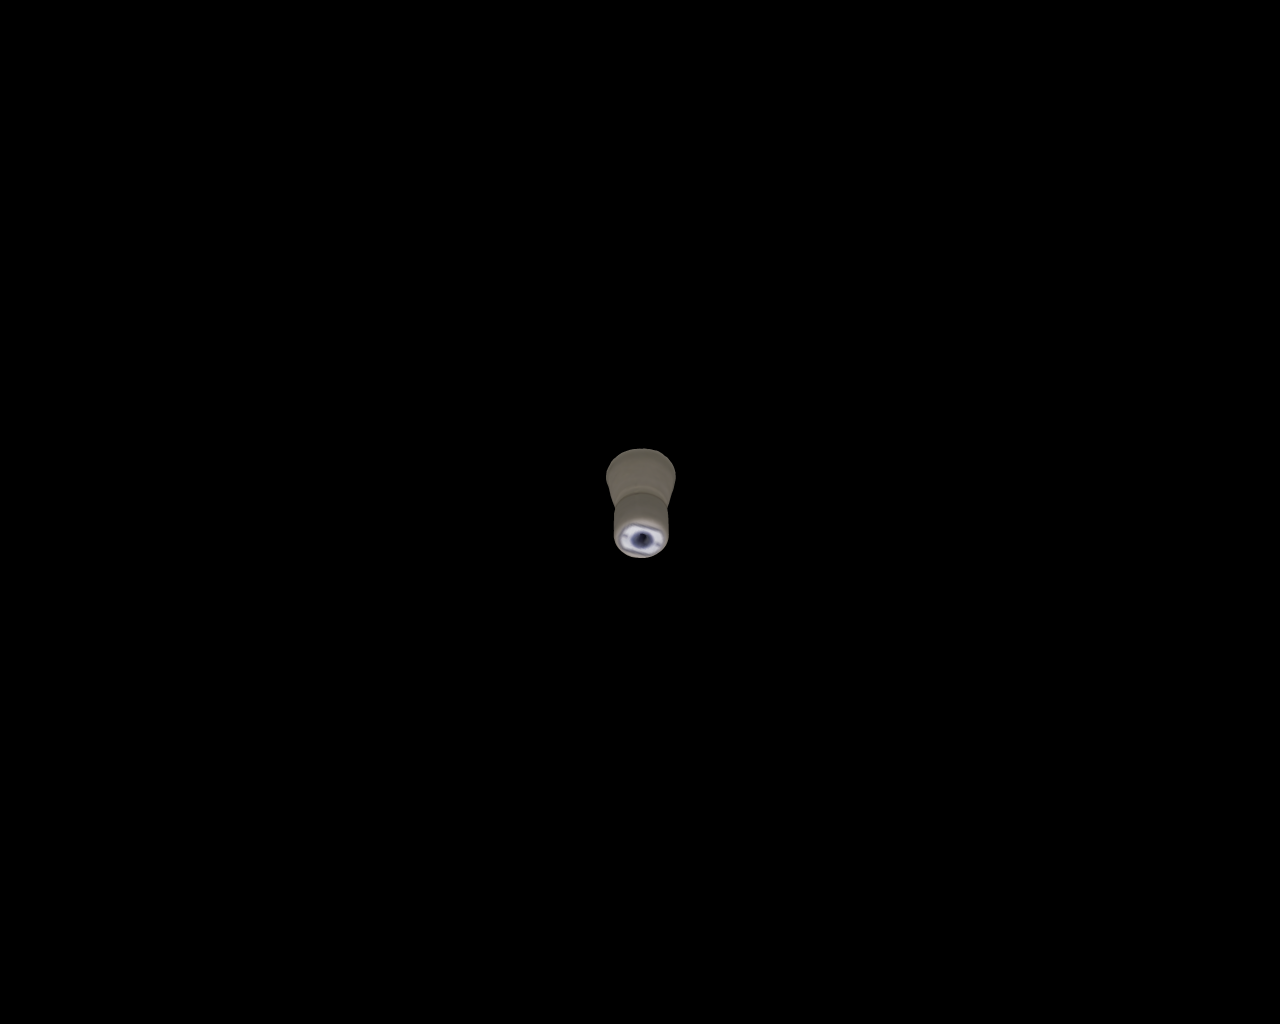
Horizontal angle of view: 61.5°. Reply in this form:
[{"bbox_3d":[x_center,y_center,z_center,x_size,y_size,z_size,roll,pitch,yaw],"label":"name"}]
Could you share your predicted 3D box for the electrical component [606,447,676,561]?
[{"bbox_3d":[0.001,-0.003,0.650,0.044,0.044,0.065,0,41,0],"label":"electrical component"}]
